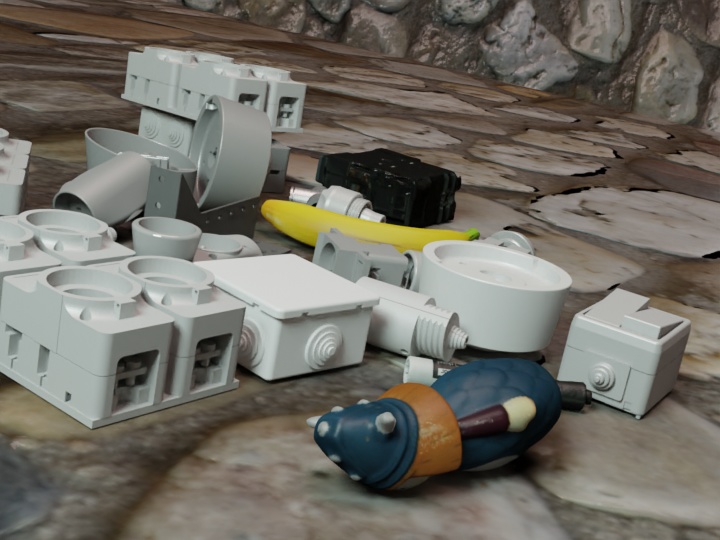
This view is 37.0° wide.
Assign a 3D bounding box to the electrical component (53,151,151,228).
[{"bbox_3d":[-0.214,-0.056,0.862,0.079,0.044,0.077,-9,23,37],"label":"electrical component"}]

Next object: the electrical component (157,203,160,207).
[{"bbox_3d":[-0.155,-0.049,0.904,0.035,0.035,0.061,14,14,9],"label":"electrical component"}]

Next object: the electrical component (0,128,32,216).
[{"bbox_3d":[-0.302,-0.067,0.820,0.089,0.061,0.150,6,17,-16],"label":"electrical component"}]

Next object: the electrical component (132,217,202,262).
[{"bbox_3d":[-0.128,0.003,0.689,0.044,0.065,0.044,10,16,-3],"label":"electrical component"}]

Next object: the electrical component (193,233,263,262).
[{"bbox_3d":[-0.121,-0.004,0.755,0.079,0.044,0.077,18,18,26],"label":"electrical component"}]

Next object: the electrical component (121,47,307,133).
[{"bbox_3d":[-0.158,-0.197,1.163,0.186,0.060,0.105,21,18,41],"label":"electrical component"}]

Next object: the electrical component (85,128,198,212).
[{"bbox_3d":[-0.193,-0.087,0.950,0.099,0.064,0.099,6,16,-2],"label":"electrical component"}]

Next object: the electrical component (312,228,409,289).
[{"bbox_3d":[0.000,0.000,0.827,0.064,0.042,0.081,6,17,-22],"label":"electrical component"}]

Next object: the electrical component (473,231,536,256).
[{"bbox_3d":[0.121,-0.006,0.924,0.066,0.048,0.055,19,26,27],"label":"electrical component"}]

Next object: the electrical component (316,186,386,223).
[{"bbox_3d":[-0.007,-0.051,0.992,0.062,0.043,0.043,19,18,20],"label":"electrical component"}]

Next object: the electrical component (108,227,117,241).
[{"bbox_3d":[-0.197,-0.017,0.759,0.040,0.040,0.078,15,16,14],"label":"electrical component"}]

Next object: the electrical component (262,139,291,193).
[{"bbox_3d":[-0.123,-0.115,1.111,0.089,0.055,0.050,1,19,-30],"label":"electrical component"}]

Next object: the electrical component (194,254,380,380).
[{"bbox_3d":[-0.050,0.029,0.684,0.100,0.048,0.100,-6,23,-46],"label":"electrical component"}]

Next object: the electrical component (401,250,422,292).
[{"bbox_3d":[0.055,0.007,0.844,0.046,0.040,0.040,10,15,-23],"label":"electrical component"}]

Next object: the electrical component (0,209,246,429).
[{"bbox_3d":[-0.169,0.017,0.626,0.186,0.060,0.105,22,20,34],"label":"electrical component"}]

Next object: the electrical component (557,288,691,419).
[{"bbox_3d":[0.178,0.054,0.725,0.062,0.061,0.096,20,18,27],"label":"electrical component"}]

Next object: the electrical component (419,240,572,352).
[{"bbox_3d":[0.092,0.024,0.773,0.108,0.060,0.108,10,16,-3],"label":"electrical component"}]

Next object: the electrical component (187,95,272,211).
[{"bbox_3d":[-0.115,-0.101,0.984,0.060,0.108,0.108,10,15,-24],"label":"electrical component"}]

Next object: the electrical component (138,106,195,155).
[{"bbox_3d":[-0.190,-0.152,1.204,0.100,0.048,0.100,22,19,35],"label":"electrical component"}]

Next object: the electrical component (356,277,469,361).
[{"bbox_3d":[0.034,0.036,0.723,0.081,0.043,0.043,17,17,20],"label":"electrical component"}]
